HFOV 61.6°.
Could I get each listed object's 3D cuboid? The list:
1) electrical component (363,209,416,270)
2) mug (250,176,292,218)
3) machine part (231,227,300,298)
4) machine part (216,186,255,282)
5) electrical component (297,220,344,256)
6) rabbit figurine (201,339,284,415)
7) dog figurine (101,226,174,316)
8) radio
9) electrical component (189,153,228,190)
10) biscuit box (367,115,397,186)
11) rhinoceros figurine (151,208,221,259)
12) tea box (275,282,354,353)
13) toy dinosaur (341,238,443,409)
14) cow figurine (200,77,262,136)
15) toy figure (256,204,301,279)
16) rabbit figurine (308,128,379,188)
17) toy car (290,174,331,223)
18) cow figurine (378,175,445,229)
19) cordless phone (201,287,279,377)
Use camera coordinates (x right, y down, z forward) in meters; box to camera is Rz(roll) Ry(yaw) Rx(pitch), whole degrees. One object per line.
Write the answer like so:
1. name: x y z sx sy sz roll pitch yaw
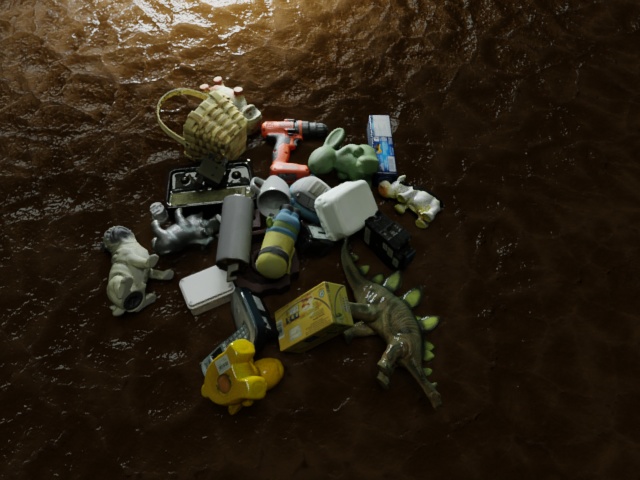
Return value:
1. electrical component: 0.166 0.006 1.280 0.058 0.114 0.134 -39 69 -16
2. mug: -0.122 -0.116 1.312 0.109 0.080 0.107 27 26 -16
3. machine part: -0.133 0.055 1.277 0.179 0.056 0.179 1 62 -1
4. machine part: -0.195 -0.016 1.239 0.079 0.079 0.243 2 63 -1
5. electrical component: -0.003 -0.004 1.302 0.119 0.047 0.075 4 49 -45
6. rabbit figurine: -0.146 0.291 1.102 0.162 0.173 0.122 -48 64 23
7. dog figurine: -0.464 0.067 1.247 0.191 0.121 0.172 28 59 28
8. radio: -0.273 -0.128 1.362 0.230 0.073 0.131 -6 62 -6
9. electrical component: -0.276 -0.168 1.322 0.078 0.045 0.102 23 62 -21
10. biscuit box: 0.166 -0.241 1.448 0.059 0.062 0.203 0 61 -3
11. rhinoceros figurine: -0.310 -0.020 1.277 0.112 0.073 0.190 35 42 30
12. tea box: -0.016 0.169 1.154 0.068 0.170 0.098 17 52 -43
13. toy dinosaur: 0.140 0.163 1.204 0.198 0.105 0.472 -22 59 -22
14. cow figurine: -0.235 -0.355 1.478 0.195 0.127 0.085 32 63 31
15. toy figure: -0.094 0.002 1.220 0.082 0.089 0.180 14 70 12
16. rabbit figurine: 0.054 -0.212 1.385 0.170 0.121 0.159 3 57 -11
17. toy car: -0.014 -0.102 1.343 0.162 0.102 0.109 33 66 17
18. cow figurine: 0.235 -0.112 1.375 0.167 0.068 0.098 38 61 14
19. cordless phone: -0.195 0.208 1.181 0.184 0.088 0.147 -40 48 8
